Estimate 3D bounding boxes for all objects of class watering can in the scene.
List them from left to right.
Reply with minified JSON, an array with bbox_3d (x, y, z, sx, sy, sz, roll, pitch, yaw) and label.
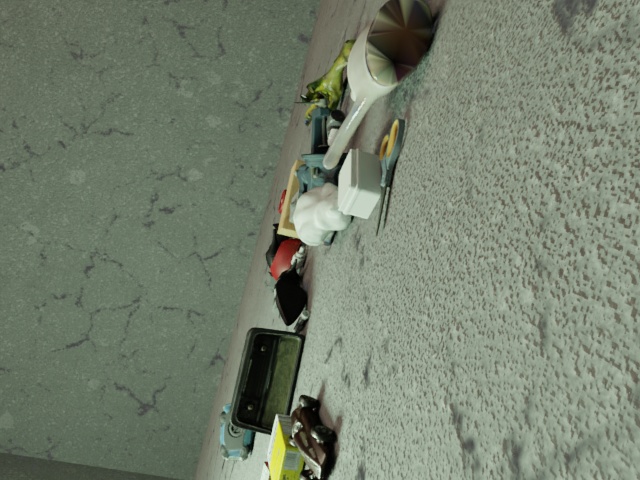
[{"bbox_3d":[0.096,-0.290,0.920,0.225,0.104,0.348,-162,93,-79],"label":"watering can"}]

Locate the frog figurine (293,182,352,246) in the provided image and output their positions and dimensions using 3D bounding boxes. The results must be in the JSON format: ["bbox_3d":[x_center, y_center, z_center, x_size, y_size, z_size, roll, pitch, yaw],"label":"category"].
[{"bbox_3d":[0.003,-0.054,1.080,0.138,0.123,0.159,-57,-1,-4],"label":"frog figurine"}]

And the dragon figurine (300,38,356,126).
[{"bbox_3d":[0.042,-0.487,1.557,0.244,0.121,0.410,-59,12,-7],"label":"dragon figurine"}]
